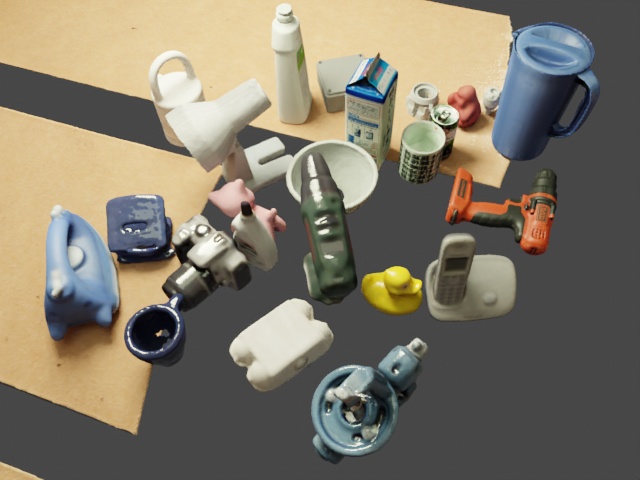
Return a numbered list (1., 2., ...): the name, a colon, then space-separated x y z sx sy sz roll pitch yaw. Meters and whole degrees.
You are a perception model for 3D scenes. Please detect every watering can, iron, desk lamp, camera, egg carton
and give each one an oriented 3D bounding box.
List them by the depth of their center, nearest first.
1. egg carton: -0.059 0.165 0.901 0.150 0.069 0.107 -35 63 -19
2. iron: -0.421 0.028 0.958 0.119 0.141 0.258 -16 58 -8
3. camera: -0.208 0.042 0.965 0.143 0.101 0.137 38 66 23
4. desk lamp: -0.156 -0.183 1.040 0.203 0.214 0.117 -28 61 -15
5. watering can: -0.269 -0.279 1.116 0.172 0.194 0.101 19 60 14

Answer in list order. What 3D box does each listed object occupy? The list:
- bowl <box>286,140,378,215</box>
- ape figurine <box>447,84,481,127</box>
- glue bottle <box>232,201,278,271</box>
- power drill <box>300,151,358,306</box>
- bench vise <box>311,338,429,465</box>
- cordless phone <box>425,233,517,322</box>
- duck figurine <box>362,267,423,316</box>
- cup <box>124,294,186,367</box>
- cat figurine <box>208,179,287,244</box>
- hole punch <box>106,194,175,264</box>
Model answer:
1. bowl: 0.023 -0.102 1.065 0.167 0.075 0.167 -1 58 1
2. ape figurine: 0.291 -0.276 1.156 0.076 0.092 0.078 5 58 5
3. glue bottle: -0.114 -0.012 0.954 0.078 0.173 0.037 22 61 16
4. power drill: 0.008 0.003 0.919 0.075 0.208 0.229 -11 58 -5
5. bench vise: 0.064 0.197 0.788 0.121 0.220 0.208 24 62 16
6. cordless phone: 0.242 0.051 0.895 0.147 0.185 0.094 -6 58 -2
7. duck figurine: 0.120 0.074 0.944 0.104 0.086 0.077 15 59 11
8. cup: -0.243 0.149 0.903 0.091 0.095 0.118 20 60 14
9. cat figurine: -0.128 -0.057 1.016 0.127 0.118 0.067 22 61 15
10. hole punch: -0.318 -0.020 1.014 0.108 0.091 0.101 -6 58 -2
